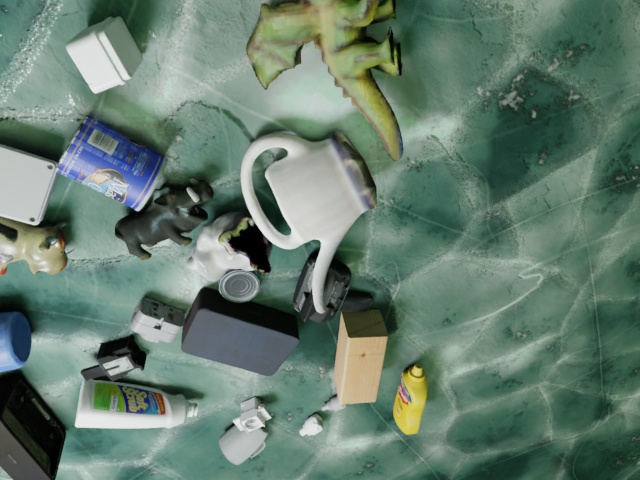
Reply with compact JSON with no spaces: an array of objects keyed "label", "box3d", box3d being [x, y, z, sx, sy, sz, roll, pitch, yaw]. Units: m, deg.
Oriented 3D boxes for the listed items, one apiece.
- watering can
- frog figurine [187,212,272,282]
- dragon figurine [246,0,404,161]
[{"label":"watering can","box3d":[0.003,-0.047,0.935,0.224,0.105,0.344,-27,106,5]},{"label":"frog figurine","box3d":[-0.173,0.017,0.978,0.136,0.125,0.158,20,155,-37]},{"label":"dragon figurine","box3d":[0.006,-0.299,0.823,0.242,0.125,0.401,-2,121,11]}]
